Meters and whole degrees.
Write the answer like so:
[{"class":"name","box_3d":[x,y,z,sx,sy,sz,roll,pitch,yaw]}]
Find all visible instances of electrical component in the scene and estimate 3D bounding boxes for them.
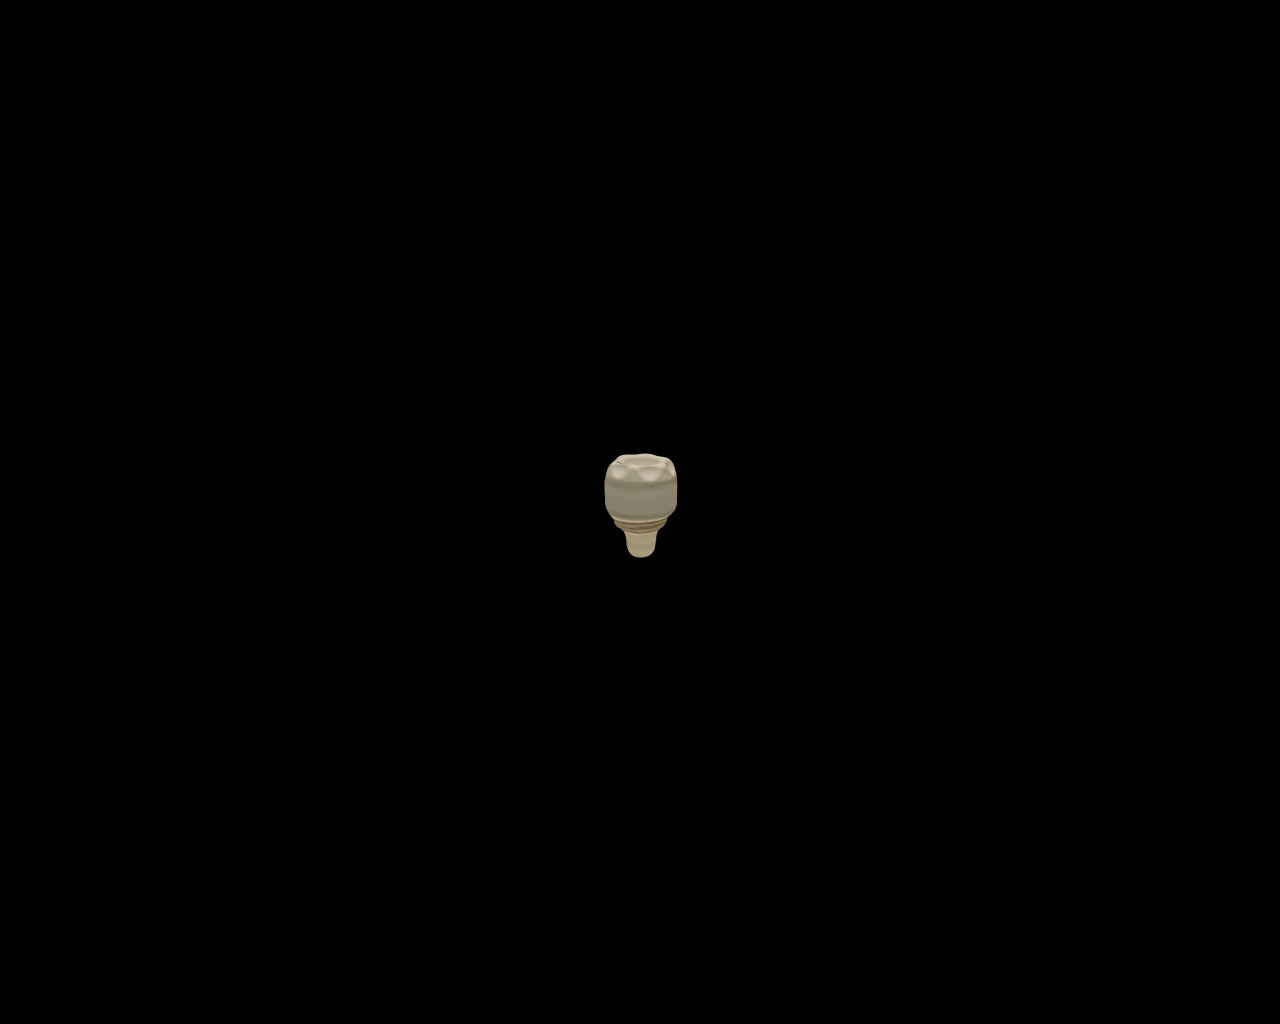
[{"class":"electrical component","box_3d":[0.001,-0.003,0.650,0.043,0.062,0.043,0,17,0]}]
